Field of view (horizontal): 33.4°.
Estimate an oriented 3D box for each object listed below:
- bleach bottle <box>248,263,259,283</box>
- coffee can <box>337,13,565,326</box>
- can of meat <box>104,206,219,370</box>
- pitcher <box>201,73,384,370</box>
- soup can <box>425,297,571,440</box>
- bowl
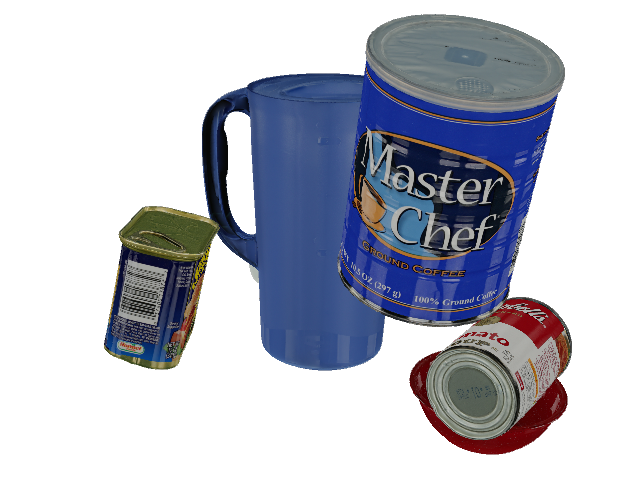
[{"bbox_3d":[0.032,-0.017,1.273,0.103,0.068,0.250,22,39,31],"label":"bleach bottle"},{"bbox_3d":[0.067,-0.039,0.586,0.102,0.140,0.103,5,34,-3],"label":"coffee can"},{"bbox_3d":[-0.109,0.031,0.731,0.057,0.084,0.102,13,15,-1],"label":"can of meat"},{"bbox_3d":[-0.007,-0.019,0.912,0.144,0.243,0.149,-12,23,-35],"label":"pitcher"},{"bbox_3d":[0.123,0.087,0.734,0.069,0.068,0.102,0,16,33],"label":"soup can"},{"bbox_3d":[0.170,0.173,1.105,0.162,0.055,0.162,3,24,-2],"label":"bowl"}]
